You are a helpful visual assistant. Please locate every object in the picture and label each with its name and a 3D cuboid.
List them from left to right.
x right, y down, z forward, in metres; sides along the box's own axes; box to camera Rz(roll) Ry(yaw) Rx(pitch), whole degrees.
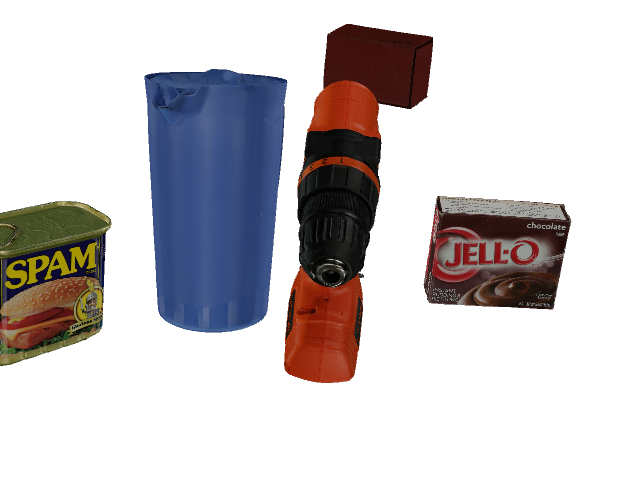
[{"bbox_3d":[-0.192,0.028,0.713,0.058,0.084,0.101,25,29,38],"label":"can of meat"},{"bbox_3d":[-0.096,-0.043,1.031,0.149,0.243,0.145,-2,15,-16],"label":"pitcher"},{"bbox_3d":[0.009,0.010,0.732,0.057,0.188,0.184,8,42,1],"label":"power drill"},{"bbox_3d":[0.047,-0.144,0.878,0.078,0.051,0.052,13,24,19],"label":"foam brick"},{"bbox_3d":[0.150,0.011,0.917,0.113,0.090,0.039,2,31,-3],"label":"pudding box"}]
